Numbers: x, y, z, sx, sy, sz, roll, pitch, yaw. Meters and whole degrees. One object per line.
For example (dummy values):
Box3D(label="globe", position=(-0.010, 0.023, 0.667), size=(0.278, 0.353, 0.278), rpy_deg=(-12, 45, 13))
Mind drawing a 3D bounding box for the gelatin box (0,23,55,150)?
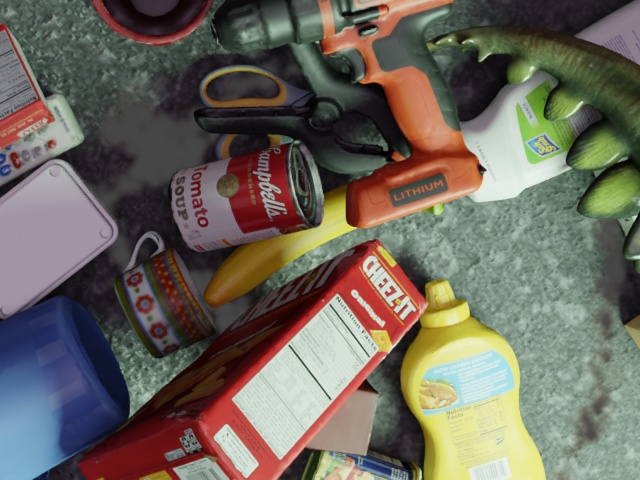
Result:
Box3D(label="gelatin box", position=(-0.249, -0.109, 0.800), size=(0.073, 0.030, 0.089), rpy_deg=(-30, 64, -4))

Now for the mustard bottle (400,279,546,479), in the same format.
Box3D(label="mustard bottle", position=(0.117, 0.126, 0.869), size=(0.096, 0.058, 0.191), rpy_deg=(-15, 97, -6))

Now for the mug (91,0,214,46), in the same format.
Box3D(label="mug", position=(-0.113, -0.192, 0.803), size=(0.117, 0.081, 0.093), rpy_deg=(-7, 95, -6))

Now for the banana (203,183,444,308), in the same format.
Box3D(label="banana", position=(-0.004, -0.007, 0.839), size=(0.198, 0.069, 0.037), rpy_deg=(-25, 111, 2))

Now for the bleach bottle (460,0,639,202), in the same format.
Box3D(label="bleach bottle", position=(0.192, -0.110, 0.857), size=(0.251, 0.068, 0.102), rpy_deg=(-27, 86, 0))

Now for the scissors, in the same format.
Box3D(label="scissors", position=(0.000, -0.093, 0.858), size=(0.201, 0.016, 0.096), rpy_deg=(8, 95, -7))

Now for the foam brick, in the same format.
Box3D(label="foam brick", position=(0.010, 0.133, 0.847), size=(0.051, 0.078, 0.053), rpy_deg=(10, 94, -9))

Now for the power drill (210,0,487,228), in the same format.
Box3D(label="power drill", position=(0.031, -0.107, 0.766), size=(0.184, 0.057, 0.187), rpy_deg=(-17, 102, -4))

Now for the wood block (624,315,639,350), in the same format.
Box3D(label="wood block", position=(0.373, 0.052, 0.878), size=(0.206, 0.091, 0.090), rpy_deg=(-35, 98, -3))

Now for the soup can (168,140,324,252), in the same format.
Box3D(label="soup can", position=(-0.056, -0.032, 0.814), size=(0.102, 0.068, 0.068), rpy_deg=(-12, 97, 19))

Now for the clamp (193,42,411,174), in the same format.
Box3D(label="clamp", position=(0.001, -0.111, 0.819), size=(0.171, 0.039, 0.120), rpy_deg=(19, 120, -15))

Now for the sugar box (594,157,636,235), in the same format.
Box3D(label="sugar box", position=(0.322, -0.071, 0.884), size=(0.176, 0.048, 0.093), rpy_deg=(-30, 97, -5))

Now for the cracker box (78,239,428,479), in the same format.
Box3D(label="cracker box", position=(-0.046, 0.100, 0.748), size=(0.072, 0.164, 0.213), rpy_deg=(53, 48, -8))

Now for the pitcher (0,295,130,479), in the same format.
Box3D(label="pitcher", position=(-0.264, 0.147, 0.788), size=(0.243, 0.149, 0.145), rpy_deg=(-27, 86, -2))

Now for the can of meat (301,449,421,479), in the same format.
Box3D(label="can of meat", position=(0.024, 0.217, 0.867), size=(0.084, 0.057, 0.102), rpy_deg=(20, 92, -6))
